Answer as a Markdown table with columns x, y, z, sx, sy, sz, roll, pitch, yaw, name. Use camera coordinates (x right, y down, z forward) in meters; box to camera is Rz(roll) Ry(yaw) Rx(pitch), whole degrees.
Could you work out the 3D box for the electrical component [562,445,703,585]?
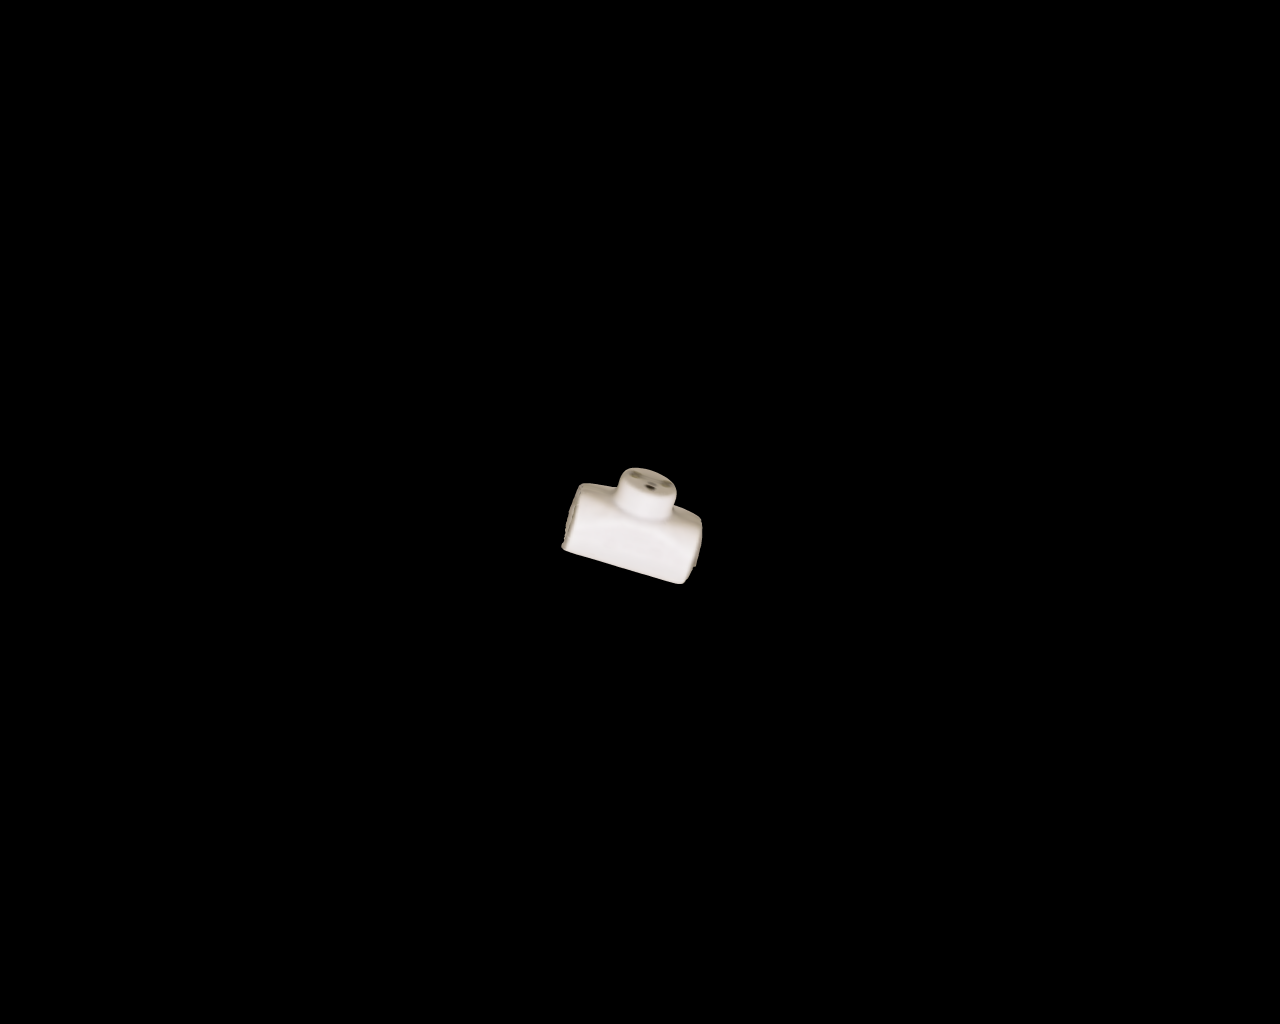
| x | y | z | sx | sy | sz | roll | pitch | yaw | name |
| --- | --- | --- | --- | --- | --- | --- | --- | --- | --- |
| 0.001 | -0.003 | 0.650 | 0.077 | 0.079 | 0.044 | 17 | 22 | -7 | electrical component |
